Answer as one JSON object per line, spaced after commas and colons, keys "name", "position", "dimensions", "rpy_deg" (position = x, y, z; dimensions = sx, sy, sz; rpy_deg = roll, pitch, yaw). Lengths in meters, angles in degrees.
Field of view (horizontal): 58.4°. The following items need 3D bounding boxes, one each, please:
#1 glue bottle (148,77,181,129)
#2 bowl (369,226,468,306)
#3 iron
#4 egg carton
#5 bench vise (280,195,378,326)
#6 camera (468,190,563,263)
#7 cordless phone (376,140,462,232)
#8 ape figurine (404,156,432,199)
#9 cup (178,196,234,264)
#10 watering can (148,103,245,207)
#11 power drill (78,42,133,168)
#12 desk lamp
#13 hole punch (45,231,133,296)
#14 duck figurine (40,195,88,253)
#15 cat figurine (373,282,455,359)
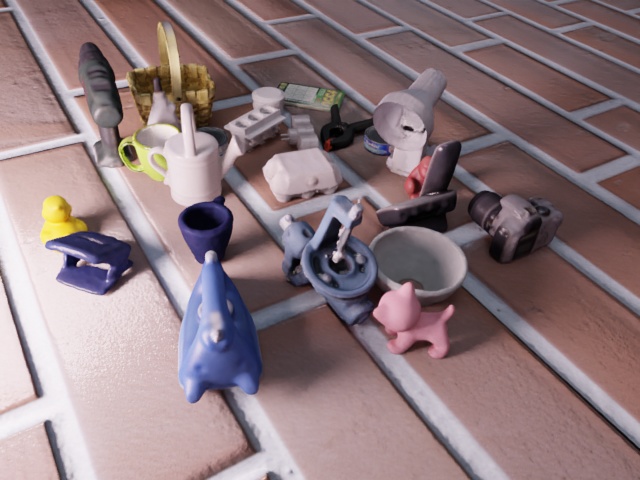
{"name": "glue bottle", "position": [-0.330, -0.258, 1.201], "dimensions": [0.078, 0.173, 0.037], "rpy_deg": [-24, 48, -29]}
{"name": "bowl", "position": [0.158, 0.055, 0.959], "dimensions": [0.167, 0.075, 0.167], "rpy_deg": [3, 41, -2]}
{"name": "iron", "position": [-0.152, 0.098, 0.829], "dimensions": [0.119, 0.141, 0.258], "rpy_deg": [-6, 42, -11]}
{"name": "egg carton", "position": [-0.035, -0.131, 1.161], "dimensions": [0.150, 0.069, 0.107], "rpy_deg": [-13, 44, -19]}
{"name": "bench vise", "position": [0.002, 0.009, 0.886], "dimensions": [0.206, 0.220, 0.122], "rpy_deg": [25, 45, 22]}
{"name": "camera", "position": [0.359, -0.047, 1.076], "dimensions": [0.143, 0.101, 0.136], "rpy_deg": [-19, 46, -25]}
{"name": "cordless phone", "position": [0.187, -0.099, 1.056], "dimensions": [0.148, 0.185, 0.094], "rpy_deg": [-19, 46, -24]}
{"name": "ape figurine", "position": [0.213, -0.128, 1.164], "dimensions": [0.077, 0.092, 0.076], "rpy_deg": [7, 41, 3]}
{"name": "cup", "position": [-0.189, -0.013, 0.990], "dimensions": [0.091, 0.095, 0.118], "rpy_deg": [11, 41, 7]}
{"name": "watering can", "position": [-0.235, -0.169, 1.090], "dimensions": [0.173, 0.194, 0.100], "rpy_deg": [-18, 45, -24]}
{"name": "power drill", "position": [-0.443, -0.266, 1.172], "dimensions": [0.076, 0.208, 0.229], "rpy_deg": [-15, 44, -21]}
{"name": "desk lamp", "position": [0.197, -0.237, 1.195], "dimensions": [0.117, 0.214, 0.204], "rpy_deg": [24, 45, 22]}
{"name": "hole punch", "position": [-0.375, 0.021, 0.936], "dimensions": [0.108, 0.091, 0.101], "rpy_deg": [15, 42, 12]}
{"name": "duck figurine", "position": [-0.452, -0.034, 0.997], "dimensions": [0.078, 0.086, 0.104], "rpy_deg": [-22, 47, -27]}
{"name": "cat figurine", "position": [0.139, 0.114, 0.856], "dimensions": [0.128, 0.118, 0.067], "rpy_deg": [3, 41, -2]}
